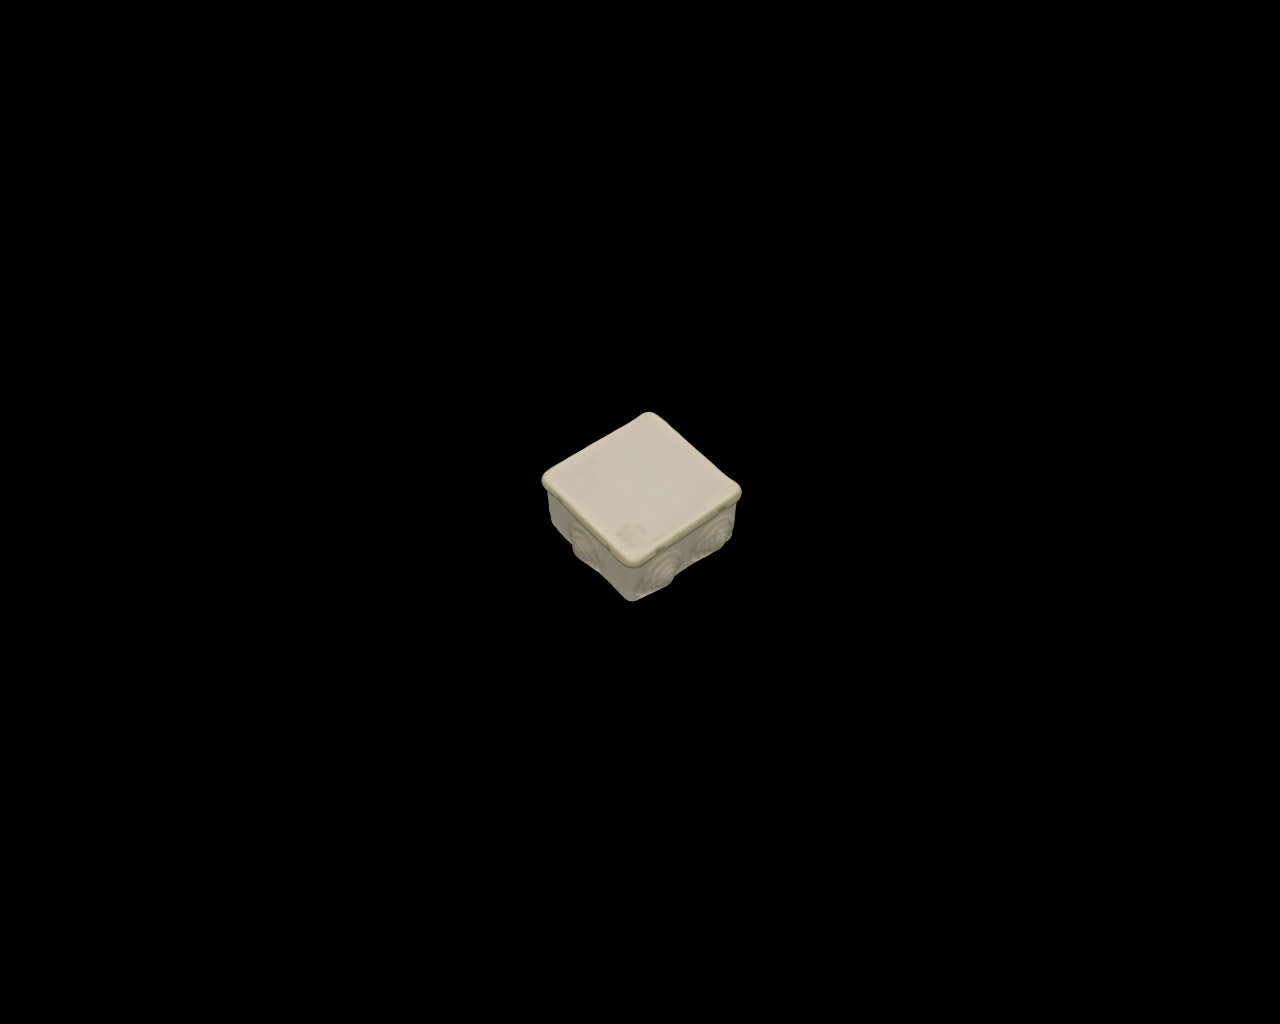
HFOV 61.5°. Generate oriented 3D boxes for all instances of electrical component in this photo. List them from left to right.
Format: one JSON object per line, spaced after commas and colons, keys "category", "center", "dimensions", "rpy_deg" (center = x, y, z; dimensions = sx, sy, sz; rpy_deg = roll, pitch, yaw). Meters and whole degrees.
{"category": "electrical component", "center": [0.001, -0.003, 0.650], "dimensions": [0.100, 0.048, 0.100], "rpy_deg": [-33, 58, -24]}
